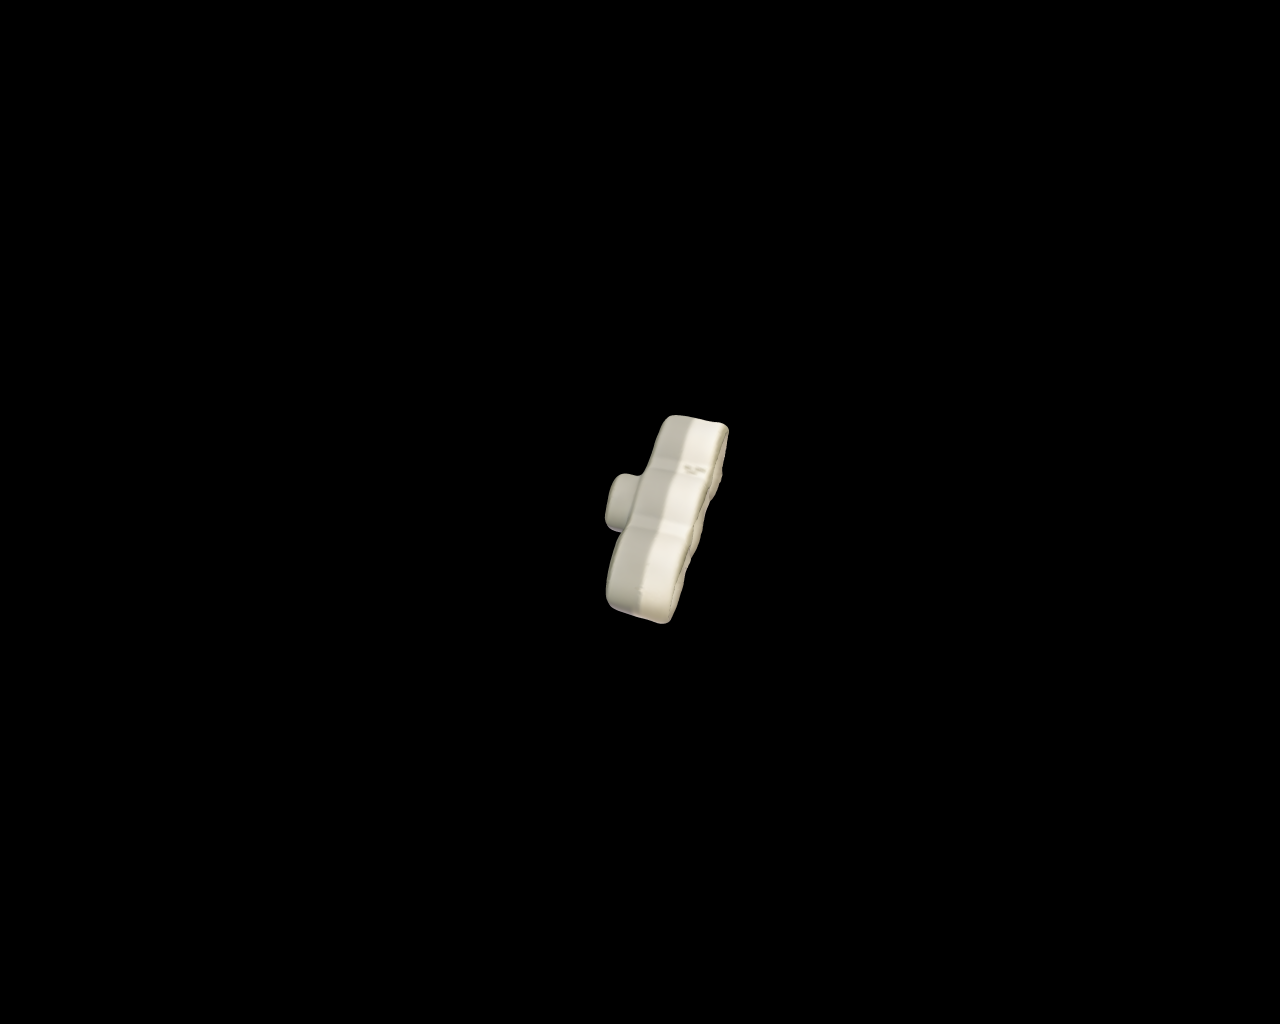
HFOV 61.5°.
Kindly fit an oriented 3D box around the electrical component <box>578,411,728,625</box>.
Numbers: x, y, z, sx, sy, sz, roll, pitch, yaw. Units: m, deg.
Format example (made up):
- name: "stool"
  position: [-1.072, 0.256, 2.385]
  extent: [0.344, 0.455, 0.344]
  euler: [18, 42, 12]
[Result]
- name: "electrical component"
  position: [0.001, -0.003, 0.650]
  extent: [0.074, 0.138, 0.052]
  euler: [15, -32, 9]
